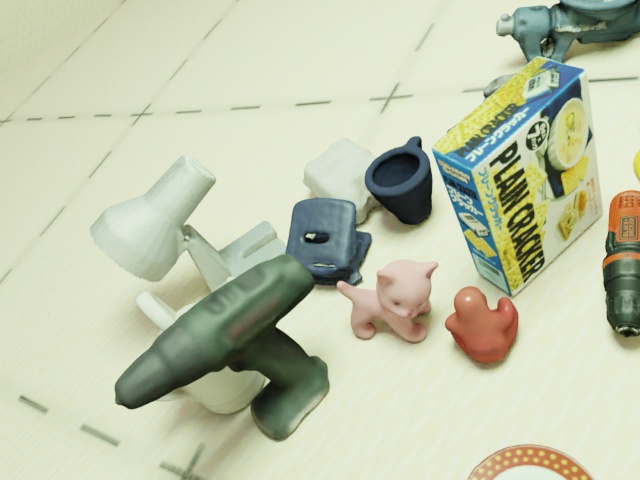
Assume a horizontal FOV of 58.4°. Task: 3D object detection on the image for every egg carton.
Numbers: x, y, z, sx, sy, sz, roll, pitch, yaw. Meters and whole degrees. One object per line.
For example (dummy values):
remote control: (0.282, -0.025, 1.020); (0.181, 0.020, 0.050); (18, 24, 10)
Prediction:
egg carton: (0.043, -0.092, 0.877); (0.107, 0.070, 0.150); (-39, 42, -6)

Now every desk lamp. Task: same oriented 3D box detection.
desk lamp: (-0.186, -0.009, 0.830); (0.203, 0.214, 0.117); (-36, 42, -3)

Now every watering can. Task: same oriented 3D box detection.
watering can: (-0.149, 0.120, 0.701); (0.100, 0.195, 0.173); (9, 56, 37)

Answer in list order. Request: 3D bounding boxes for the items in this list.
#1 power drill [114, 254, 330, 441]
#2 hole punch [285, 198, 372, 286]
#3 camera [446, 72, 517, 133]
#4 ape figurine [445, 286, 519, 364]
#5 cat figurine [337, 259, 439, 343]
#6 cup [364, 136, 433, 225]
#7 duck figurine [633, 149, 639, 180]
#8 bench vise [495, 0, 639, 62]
power drill: (-0.081, 0.134, 0.636); (0.230, 0.209, 0.075); (-46, 44, -14)
hole punch: (0.007, 0.003, 0.794); (0.108, 0.091, 0.101); (1, 52, 32)
camera: (0.245, -0.163, 0.798); (0.136, 0.101, 0.143); (-16, 45, 18)
ape figurine: (0.171, 0.084, 0.618); (0.077, 0.092, 0.076); (-7, 48, 26)
cat figurine: (0.081, 0.063, 0.673); (0.127, 0.118, 0.067); (-4, 50, 29)
cup: (0.123, -0.077, 0.795); (0.091, 0.095, 0.118); (7, 55, 36)
duck figurine: (0.408, -0.103, 0.653); (0.077, 0.086, 0.104); (-35, 42, -3)
bench vise: (0.360, -0.358, 0.821); (0.207, 0.220, 0.121); (-28, 42, 6)
